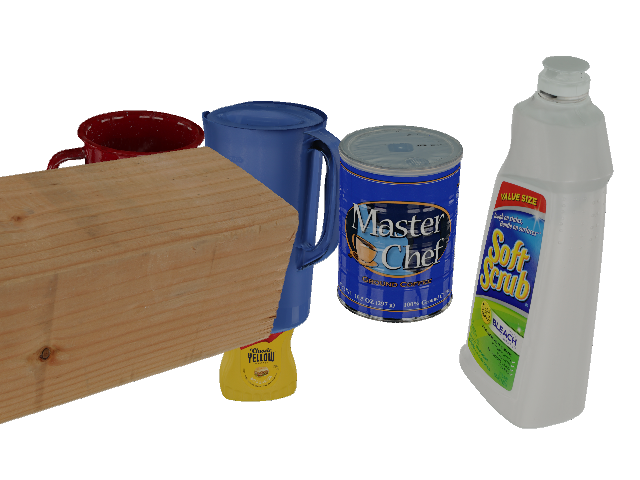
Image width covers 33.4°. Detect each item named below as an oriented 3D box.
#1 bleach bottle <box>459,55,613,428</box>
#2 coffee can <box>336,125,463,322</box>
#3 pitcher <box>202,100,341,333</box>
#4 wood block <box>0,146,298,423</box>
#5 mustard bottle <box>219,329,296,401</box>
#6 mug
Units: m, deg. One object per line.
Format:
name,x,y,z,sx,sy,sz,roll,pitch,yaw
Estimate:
bleach bottle,0.145,-0.002,0.709,0.068,0.251,0.103,-11,31,-18
coffee can,0.066,-0.016,0.911,0.103,0.140,0.103,0,26,0
pitcher,-0.054,-0.024,1.159,0.145,0.243,0.149,-2,20,-9
wood block,-0.122,0.019,0.566,0.205,0.091,0.090,-14,39,-43
mustard bottle,-0.076,0.102,1.317,0.096,0.192,0.058,-2,20,-10
mug,-0.147,-0.043,0.800,0.117,0.081,0.093,-6,28,-22
